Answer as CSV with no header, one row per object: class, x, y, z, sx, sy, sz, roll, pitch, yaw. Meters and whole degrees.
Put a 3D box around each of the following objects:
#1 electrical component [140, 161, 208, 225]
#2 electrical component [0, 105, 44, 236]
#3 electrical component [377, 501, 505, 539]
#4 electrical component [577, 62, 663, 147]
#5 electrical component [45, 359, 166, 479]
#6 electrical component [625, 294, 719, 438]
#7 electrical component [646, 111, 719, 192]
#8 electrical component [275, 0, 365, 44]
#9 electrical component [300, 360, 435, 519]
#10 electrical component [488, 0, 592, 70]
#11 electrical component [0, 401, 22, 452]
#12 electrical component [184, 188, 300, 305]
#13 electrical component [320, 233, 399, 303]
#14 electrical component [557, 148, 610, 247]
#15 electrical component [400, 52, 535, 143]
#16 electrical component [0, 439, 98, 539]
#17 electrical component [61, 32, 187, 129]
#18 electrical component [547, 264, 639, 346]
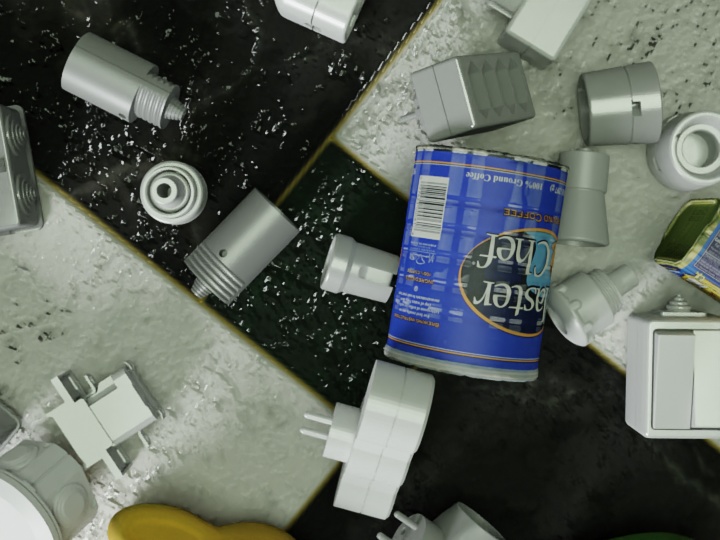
electrical component,-0.127,-0.052,0.726,0.043,0.062,0.043,0,92,-1
electrical component,-0.272,-0.064,0.732,0.100,0.048,0.099,-9,92,0
electrical component,0.047,0.194,0.741,0.079,0.044,0.077,38,92,-19
electrical component,0.175,-0.111,0.730,0.047,0.055,0.055,-6,92,3
electrical component,-0.174,0.099,0.743,0.064,0.042,0.081,-33,93,-2
electrical component,0.219,0.065,0.733,0.062,0.061,0.096,1,92,0
electrical component,0.229,-0.082,0.734,0.055,0.047,0.055,0,92,0
electrical component,-0.019,-0.210,0.725,0.059,0.053,0.095,24,92,-1
electrical component,-0.003,0.109,0.708,0.074,0.138,0.052,15,48,0
electrical component,0.113,-0.186,0.730,0.077,0.047,0.065,31,92,-1
electrical component,-0.311,0.113,0.735,0.109,0.056,0.108,41,92,-2
electrical component,-0.085,-0.013,0.737,0.043,0.043,0.081,44,92,-2
electrical component,0.000,0.000,0.741,0.046,0.040,0.040,16,92,-7
electrical component,0.152,-0.050,0.739,0.044,0.044,0.065,6,87,-1
electrical component,0.062,-0.112,0.724,0.076,0.083,0.047,-14,93,38
electrical component,-0.221,0.157,0.722,0.080,0.051,0.080,17,126,25
electrical component,-0.156,-0.124,0.733,0.081,0.043,0.043,27,92,-1
electrical component,0.162,0.019,0.740,0.062,0.048,0.048,-32,92,-6
